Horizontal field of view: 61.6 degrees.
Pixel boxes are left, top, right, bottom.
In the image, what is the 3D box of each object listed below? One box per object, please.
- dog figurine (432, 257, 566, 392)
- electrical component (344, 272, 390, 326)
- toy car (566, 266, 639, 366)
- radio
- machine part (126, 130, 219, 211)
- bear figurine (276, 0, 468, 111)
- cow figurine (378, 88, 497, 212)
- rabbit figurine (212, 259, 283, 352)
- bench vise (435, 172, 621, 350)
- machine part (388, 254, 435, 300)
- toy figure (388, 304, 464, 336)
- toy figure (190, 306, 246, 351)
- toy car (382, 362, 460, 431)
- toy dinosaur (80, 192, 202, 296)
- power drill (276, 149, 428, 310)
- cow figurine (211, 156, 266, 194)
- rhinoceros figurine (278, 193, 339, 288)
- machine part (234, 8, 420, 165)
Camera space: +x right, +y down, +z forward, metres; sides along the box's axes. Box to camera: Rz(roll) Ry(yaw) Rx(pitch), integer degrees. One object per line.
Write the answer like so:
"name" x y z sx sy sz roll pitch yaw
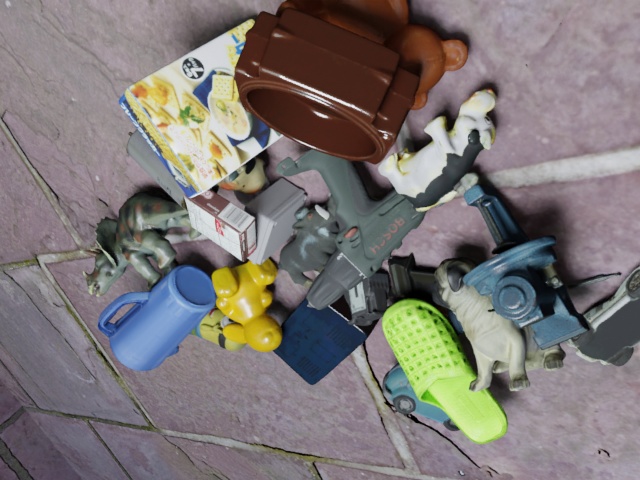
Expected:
"dog figurine" 0.259 0.101 0.775 0.121 0.172 0.190 -24 83 45
"electrical component" 0.076 0.080 0.905 0.075 0.047 0.119 -35 55 45
"toy car" 0.410 0.099 0.708 0.073 0.056 0.201 28 135 4
"radio" 0.002 0.172 1.018 0.131 0.073 0.229 40 133 3
"machine part" -0.257 -0.125 0.933 0.243 0.079 0.079 42 137 22
"bear figurine" 0.067 -0.241 0.633 0.196 0.132 0.120 51 134 0
"cow figurine" 0.166 -0.110 0.682 0.167 0.068 0.098 -37 88 29
"rabbit figurine" -0.136 0.140 1.019 0.173 0.122 0.162 57 141 18
"bench vise" 0.254 0.020 0.694 0.129 0.223 0.240 -39 66 39
"machine part" 0.174 0.067 0.851 0.139 0.039 0.084 8 121 30
"toy figure" 0.182 0.133 0.883 0.155 0.058 0.064 -1 166 34
"toy figure" -0.234 0.184 1.177 0.180 0.082 0.089 9 138 22
"toy car" 0.195 0.250 0.931 0.162 0.109 0.102 21 109 8
"toy dinosaur" -0.354 -0.023 1.084 0.192 0.131 0.404 43 129 -2
"power drill" 0.025 -0.041 0.776 0.232 0.086 0.207 -37 79 4
"cow figurine" -0.142 -0.160 0.828 0.086 0.127 0.194 -11 113 42
"rhinoceros figurine" -0.002 -0.003 0.893 0.112 0.073 0.190 44 132 3
"machine part" 0.004 -0.172 0.648 0.201 0.087 0.201 23 172 -1
